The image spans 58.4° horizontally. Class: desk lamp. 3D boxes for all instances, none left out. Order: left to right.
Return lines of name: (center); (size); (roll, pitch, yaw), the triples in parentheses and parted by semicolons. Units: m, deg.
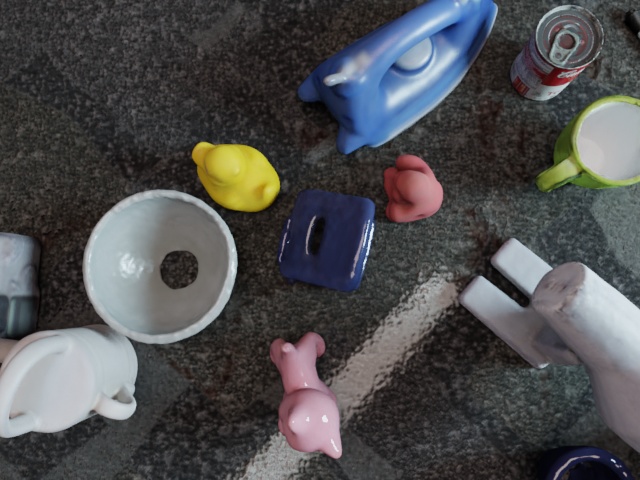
desk lamp: (0.253, 0.091, 0.547); (0.203, 0.213, 0.118); (40, 88, 6)

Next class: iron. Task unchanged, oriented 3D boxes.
iron: (0.101, -0.211, 0.620); (0.258, 0.141, 0.118); (-36, 84, -1)

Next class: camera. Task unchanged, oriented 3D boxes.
camera: (-0.401, 0.060, 0.638); (0.136, 0.101, 0.143); (2, 85, 3)

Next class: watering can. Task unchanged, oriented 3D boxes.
watering can: (-0.275, 0.140, 0.577); (0.172, 0.194, 0.101); (1, 84, 3)

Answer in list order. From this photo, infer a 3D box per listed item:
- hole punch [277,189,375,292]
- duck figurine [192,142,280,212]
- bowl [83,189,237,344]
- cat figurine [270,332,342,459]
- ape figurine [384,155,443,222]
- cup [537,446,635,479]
hole punch: (0.006, 0.002, 0.629); (0.101, 0.091, 0.109); (13, 85, 4)
duck figurine: (-0.097, -0.076, 0.644); (0.104, 0.086, 0.077); (30, 87, 5)
bowl: (-0.170, 0.031, 0.643); (0.167, 0.075, 0.167); (0, 84, 3)
cat figurine: (-0.018, 0.164, 0.601); (0.067, 0.118, 0.128); (-17, 84, 1)
ape figurine: (0.100, -0.056, 0.629); (0.076, 0.092, 0.078); (31, 87, 6)
cup: (0.276, 0.250, 0.590); (0.117, 0.095, 0.092); (-1, 84, 3)
